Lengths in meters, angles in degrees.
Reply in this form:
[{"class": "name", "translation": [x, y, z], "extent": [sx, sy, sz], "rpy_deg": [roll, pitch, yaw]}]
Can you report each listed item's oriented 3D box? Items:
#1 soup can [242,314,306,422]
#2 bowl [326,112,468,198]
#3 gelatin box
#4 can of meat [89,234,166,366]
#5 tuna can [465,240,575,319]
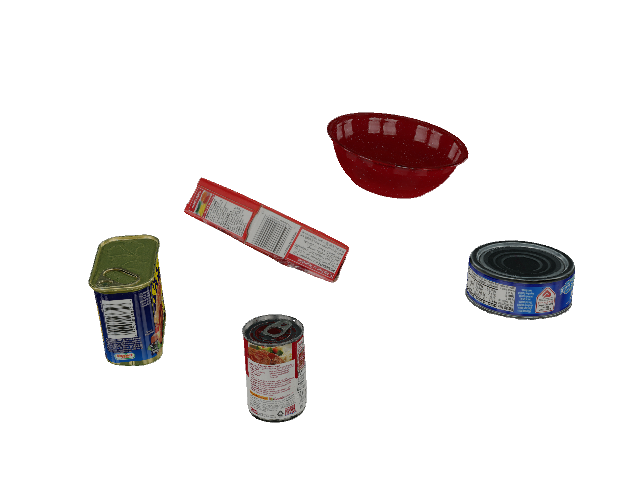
[{"class": "soup can", "translation": [-0.050, 0.143, 1.192], "extent": [0.068, 0.102, 0.068], "rpy_deg": [-2, 25, 1]}, {"class": "bowl", "translation": [0.082, -0.091, 1.210], "extent": [0.162, 0.055, 0.162], "rpy_deg": [8, 27, -4]}, {"class": "gelatin box", "translation": [-0.035, -0.006, 0.715], "extent": [0.089, 0.030, 0.073], "rpy_deg": [26, 0, -43]}, {"class": "can of meat", "translation": [-0.173, 0.055, 0.977], "extent": [0.057, 0.084, 0.102], "rpy_deg": [-4, 27, -2]}, {"class": "tuna can", "translation": [0.161, 0.030, 0.859], "extent": [0.086, 0.034, 0.086], "rpy_deg": [1, 22, -1]}]
